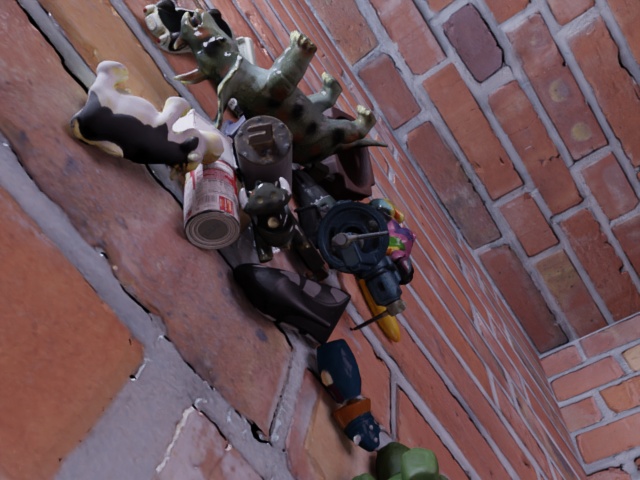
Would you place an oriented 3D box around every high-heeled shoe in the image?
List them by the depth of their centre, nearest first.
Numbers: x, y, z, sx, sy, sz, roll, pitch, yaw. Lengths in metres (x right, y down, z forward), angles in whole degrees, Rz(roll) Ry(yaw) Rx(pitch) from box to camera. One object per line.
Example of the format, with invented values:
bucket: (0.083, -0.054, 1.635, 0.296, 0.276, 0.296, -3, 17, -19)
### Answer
high-heeled shoe: (-0.038, 0.082, 0.776, 0.145, 0.086, 0.248, 29, -2, 7)

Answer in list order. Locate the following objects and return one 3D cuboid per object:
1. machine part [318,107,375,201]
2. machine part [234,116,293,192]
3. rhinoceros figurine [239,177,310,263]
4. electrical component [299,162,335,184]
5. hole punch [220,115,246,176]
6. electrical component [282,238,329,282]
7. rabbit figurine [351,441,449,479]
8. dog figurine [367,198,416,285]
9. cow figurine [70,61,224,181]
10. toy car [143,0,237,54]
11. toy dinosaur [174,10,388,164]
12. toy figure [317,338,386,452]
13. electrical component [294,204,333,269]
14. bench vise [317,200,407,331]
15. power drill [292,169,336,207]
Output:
machine part: (0.039, -0.189, 1.231, 0.201, 0.087, 0.201, 5, 72, -61)
machine part: (-0.078, -0.106, 0.782, 0.243, 0.079, 0.079, 101, -35, -71)
rhinoceros figurine: (-0.062, -0.029, 0.732, 0.190, 0.073, 0.112, 107, -32, -83)
electrical component: (-0.017, -0.134, 1.102, 0.094, 0.063, 0.021, 21, 46, -37)
hole punch: (-0.106, -0.161, 0.906, 0.142, 0.092, 0.116, 52, 24, -29)
electrical component: (-0.028, 0.026, 0.884, 0.102, 0.045, 0.078, 57, -10, -13)
rabbit figurine: (0.123, 0.326, 0.692, 0.159, 0.121, 0.170, 51, 5, -2)
dog figurine: (0.152, 0.006, 1.247, 0.191, 0.108, 0.219, 55, 19, -7)
cow figurine: (-0.190, -0.118, 0.615, 0.167, 0.068, 0.098, 27, 51, -28)
toy car: (-0.221, -0.362, 0.933, 0.202, 0.056, 0.073, -24, 89, -56)
toy dinosaur: (-0.043, -0.192, 0.840, 0.404, 0.192, 0.131, 39, 12, -41)
toy figure: (0.040, 0.214, 0.740, 0.057, 0.064, 0.154, 112, -39, -66)
electrical component: (-0.002, -0.003, 0.967, 0.075, 0.048, 0.119, -6, 83, -68)
bench vise: (0.066, 0.029, 0.874, 0.240, 0.129, 0.223, 19, 53, -76)
power drill: (0.044, -0.043, 1.100, 0.232, 0.086, 0.207, 56, 13, 19)
